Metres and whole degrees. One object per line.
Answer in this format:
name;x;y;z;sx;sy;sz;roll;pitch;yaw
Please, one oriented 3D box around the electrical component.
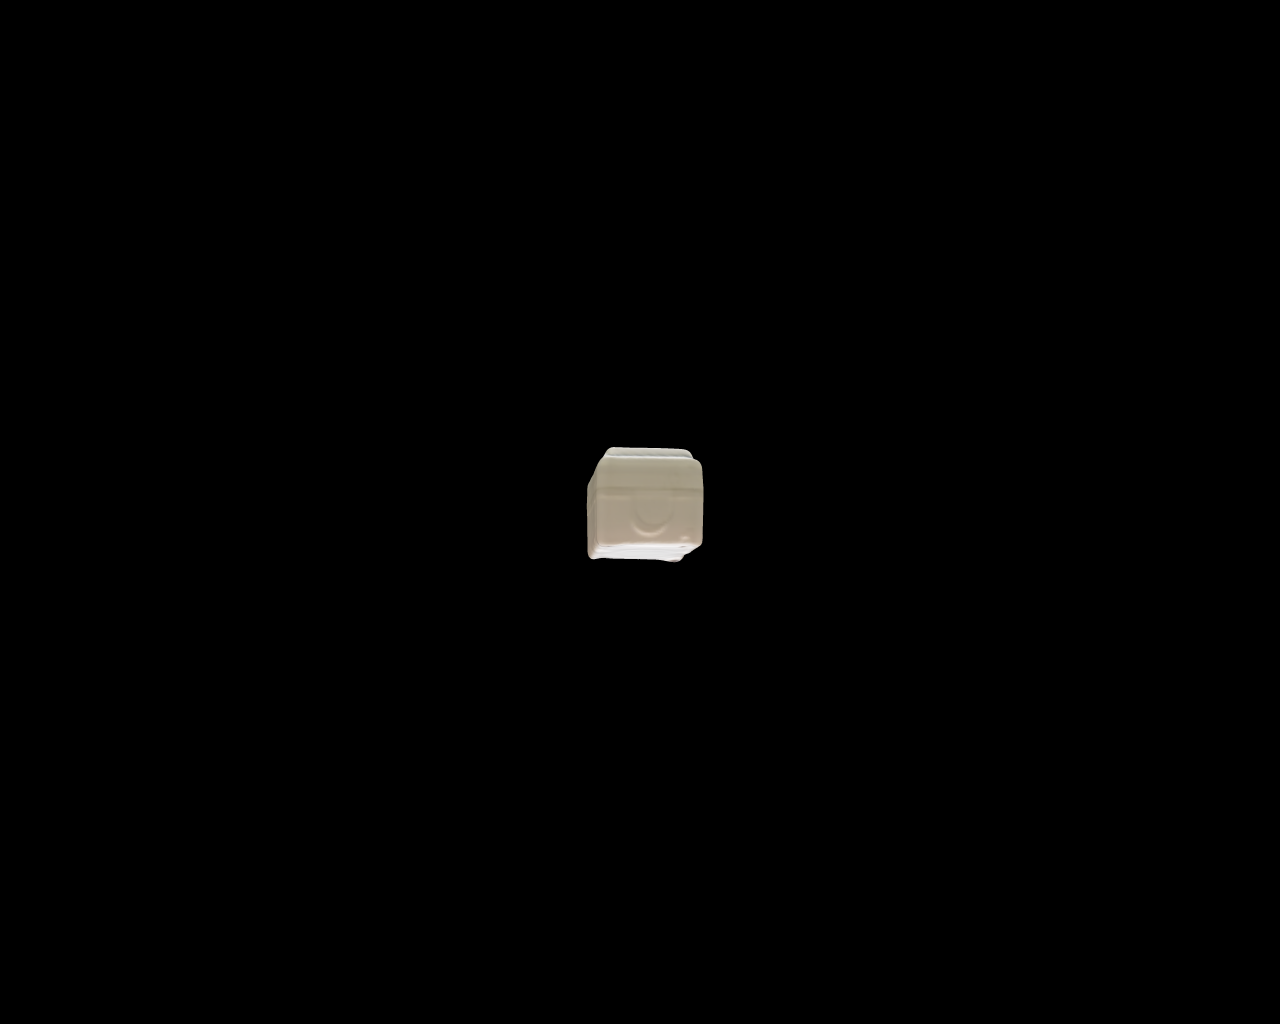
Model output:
electrical component;0.001;-0.003;0.650;0.062;0.061;0.096;1;-9;-7
